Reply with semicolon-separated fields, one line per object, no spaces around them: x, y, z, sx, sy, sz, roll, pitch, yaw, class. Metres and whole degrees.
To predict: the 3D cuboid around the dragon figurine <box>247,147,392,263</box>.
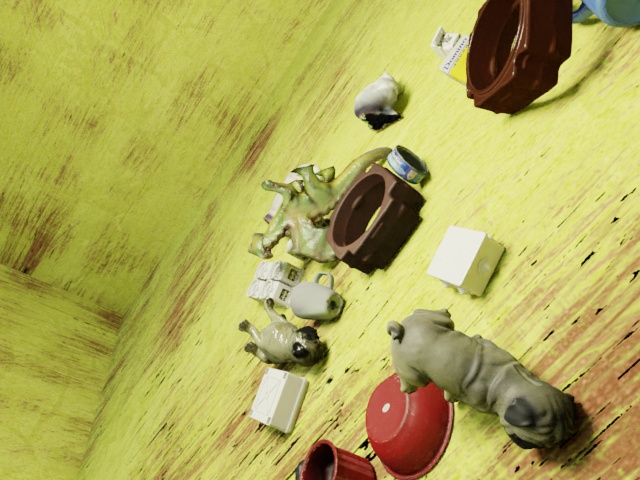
0.004;-0.062;1.228;0.409;0.121;0.246;-18;74;10;dragon figurine

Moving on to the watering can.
-0.052;-0.108;1.436;0.224;0.103;0.350;-61;27;0;watering can

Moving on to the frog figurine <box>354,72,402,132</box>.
0.152;-0.374;1.323;0.135;0.122;0.162;126;153;-68;frog figurine
